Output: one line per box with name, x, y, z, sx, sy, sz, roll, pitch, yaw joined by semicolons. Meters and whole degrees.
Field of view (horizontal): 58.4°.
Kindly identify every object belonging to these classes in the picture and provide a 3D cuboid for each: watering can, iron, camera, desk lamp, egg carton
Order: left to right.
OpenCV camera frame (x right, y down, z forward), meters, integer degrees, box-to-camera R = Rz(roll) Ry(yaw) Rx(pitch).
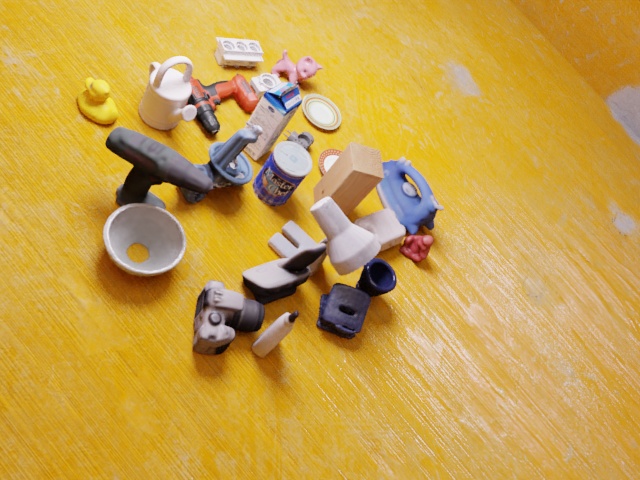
watering can;-0.350;-0.353;1.351;0.173;0.193;0.101;41;48;-3
camera;-0.184;0.161;1.190;0.137;0.100;0.143;15;54;-23
desk lamp;0.012;0.005;1.337;0.203;0.213;0.118;43;48;-1
egg carton;0.160;-0.024;1.543;0.151;0.069;0.107;-22;75;-39
iron;0.251;-0.148;1.631;0.119;0.141;0.258;-18;72;-38

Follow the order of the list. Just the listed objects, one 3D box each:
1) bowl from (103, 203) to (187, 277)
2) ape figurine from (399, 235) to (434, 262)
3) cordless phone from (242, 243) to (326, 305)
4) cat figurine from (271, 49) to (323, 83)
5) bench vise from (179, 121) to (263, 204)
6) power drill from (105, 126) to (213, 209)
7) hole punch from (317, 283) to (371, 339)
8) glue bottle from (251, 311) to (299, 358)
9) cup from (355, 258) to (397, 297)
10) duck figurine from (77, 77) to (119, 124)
bowl;-0.368;0.011;1.189;0.168;0.074;0.167;16;54;-23
ape figurine;0.276;0.015;1.576;0.076;0.092;0.077;-9;66;-35
cordless phone;-0.076;0.059;1.266;0.148;0.184;0.094;-22;74;-39
cat figurine;-0.063;-0.511;1.682;0.128;0.117;0.067;30;50;-13
bench vise;-0.219;-0.169;1.299;0.121;0.219;0.208;45;48;1
power drill;-0.347;-0.126;1.199;0.230;0.208;0.076;35;49;-8
hole punch;0.058;0.167;1.344;0.109;0.091;0.101;23;52;-18
glue bottle;-0.083;0.185;1.190;0.037;0.172;0.078;41;48;-3
cup;0.122;0.095;1.427;0.092;0.094;0.117;-28;78;-40
duck figurine;-0.502;-0.325;1.311;0.104;0.086;0.078;45;48;1
